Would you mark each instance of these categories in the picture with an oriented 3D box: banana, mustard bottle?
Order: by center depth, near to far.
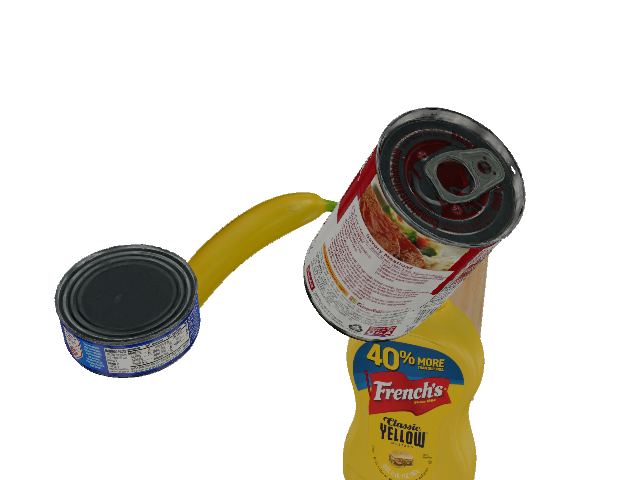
[{"bbox_3d":[0.066,0.097,0.757,0.096,0.192,0.058,10,26,18],"label":"mustard bottle"},{"bbox_3d":[-0.070,0.010,0.980,0.198,0.069,0.037,-33,42,2],"label":"banana"}]

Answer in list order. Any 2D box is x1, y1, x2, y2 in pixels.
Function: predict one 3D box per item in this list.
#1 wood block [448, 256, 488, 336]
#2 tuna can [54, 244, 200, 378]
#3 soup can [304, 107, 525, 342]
[{"bbox_3d":[0.101,0.057,1.052,0.090,0.206,0.091,-9,27,-22],"label":"wood block"},{"bbox_3d":[-0.116,0.043,0.652,0.086,0.034,0.086,-1,41,0],"label":"tuna can"},{"bbox_3d":[0.039,-0.003,0.484,0.068,0.068,0.102,0,-29,-22],"label":"soup can"}]
